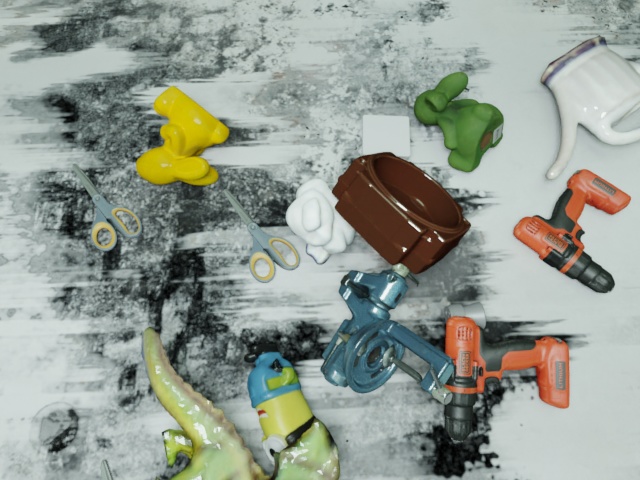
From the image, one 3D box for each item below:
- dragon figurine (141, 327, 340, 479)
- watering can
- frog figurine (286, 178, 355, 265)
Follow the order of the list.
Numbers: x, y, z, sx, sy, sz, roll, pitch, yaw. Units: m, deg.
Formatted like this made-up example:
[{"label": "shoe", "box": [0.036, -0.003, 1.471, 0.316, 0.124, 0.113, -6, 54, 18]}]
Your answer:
[{"label": "dragon figurine", "box": [-0.095, 0.300, 0.689, 0.243, 0.122, 0.411, -12, 88, 0]}, {"label": "watering can", "box": [0.514, -0.264, 0.988, 0.350, 0.102, 0.227, -28, 69, -13]}, {"label": "frog figurine", "box": [0.003, -0.043, 0.854, 0.123, 0.156, 0.140, -10, 68, -7]}]
